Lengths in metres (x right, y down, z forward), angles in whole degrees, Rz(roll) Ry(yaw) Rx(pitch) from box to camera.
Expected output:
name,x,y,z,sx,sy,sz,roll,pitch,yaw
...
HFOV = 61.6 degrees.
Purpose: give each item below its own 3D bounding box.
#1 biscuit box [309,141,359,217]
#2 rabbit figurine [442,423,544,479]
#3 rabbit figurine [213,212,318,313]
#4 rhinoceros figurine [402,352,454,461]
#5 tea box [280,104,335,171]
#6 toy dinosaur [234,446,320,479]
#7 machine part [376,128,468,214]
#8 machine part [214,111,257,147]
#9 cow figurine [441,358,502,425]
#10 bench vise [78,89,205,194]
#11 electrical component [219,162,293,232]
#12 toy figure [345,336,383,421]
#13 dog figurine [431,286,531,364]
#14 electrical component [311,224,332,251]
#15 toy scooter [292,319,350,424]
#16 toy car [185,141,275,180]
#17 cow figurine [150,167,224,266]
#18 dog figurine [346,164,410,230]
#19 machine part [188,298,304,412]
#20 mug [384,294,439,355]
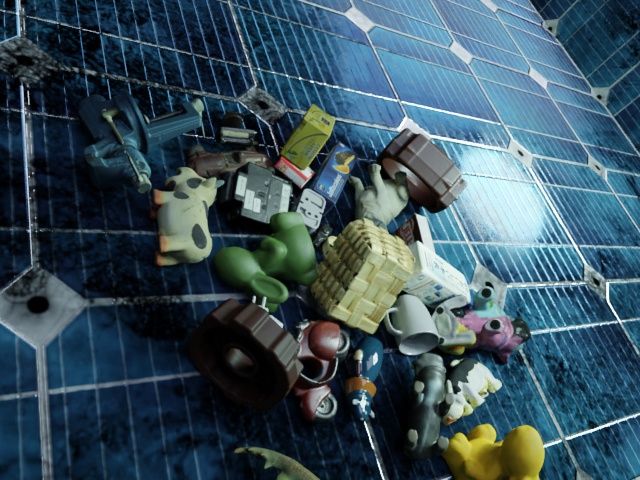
name,x,y,z,sx,sy,sz,roll,pitch,yaw
biscuit box,0.025,-0.138,1.203,0.063,0.059,0.203,34,44,-9
rabbit figurine,0.312,0.385,0.922,0.122,0.173,0.162,13,47,-33
rabbit figurine,-0.101,0.049,0.956,0.170,0.121,0.159,-13,71,-21
rhinoceros figurine,0.192,0.292,0.957,0.073,0.112,0.190,10,61,6
tea box,-0.024,-0.227,1.174,0.068,0.098,0.170,33,25,-10
toy dinosaur,0.062,0.456,0.741,0.198,0.105,0.471,-25,69,-41
machine part,0.239,-0.161,1.272,0.201,0.201,0.087,43,87,1
machine part,-0.176,-0.224,1.102,0.084,0.039,0.139,-3,33,-14
cow figurine,0.272,0.287,1.043,0.167,0.068,0.098,-15,61,-45
bench vise,-0.306,-0.189,0.950,0.241,0.128,0.224,-26,55,-26
electrical component,-0.123,-0.081,1.029,0.134,0.058,0.115,20,66,-31
toy figure,0.077,0.246,0.946,0.064,0.057,0.154,27,50,-8
dog figurine,0.344,0.201,1.146,0.219,0.192,0.108,48,26,-49
electrical component,-0.002,-0.003,1.076,0.021,0.063,0.094,40,43,-3
toy scooter,-0.025,0.202,0.896,0.135,0.075,0.184,26,51,-16
toy car,-0.174,-0.155,1.082,0.202,0.053,0.089,-14,64,-40
cow figurine,-0.229,-0.048,0.936,0.127,0.085,0.195,3,53,-27
dog figurine,0.142,-0.052,1.208,0.172,0.121,0.190,8,67,-27
machine part,-0.109,0.169,0.794,0.179,0.179,0.056,44,42,1
mug,0.172,0.162,1.069,0.109,0.080,0.107,12,40,-20
